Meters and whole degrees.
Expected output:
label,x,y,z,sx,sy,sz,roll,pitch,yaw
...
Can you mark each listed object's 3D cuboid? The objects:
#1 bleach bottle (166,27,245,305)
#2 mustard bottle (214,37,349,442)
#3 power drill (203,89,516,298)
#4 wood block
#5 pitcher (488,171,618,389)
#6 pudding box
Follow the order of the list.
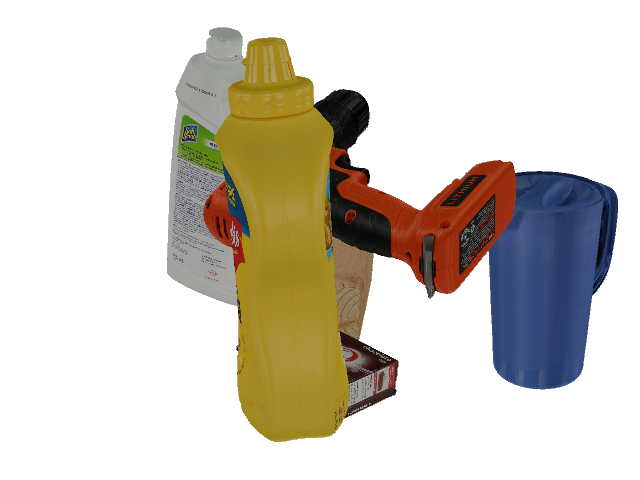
label,x,y,z,sx,sy,sz,roll,pitch,yaw
bleach bottle,-0.087,-0.068,0.974,0.103,0.251,0.068,20,34,20
mustard bottle,-0.019,-0.004,0.532,0.058,0.192,0.096,-5,20,-4
power drill,0.038,-0.040,0.752,0.188,0.057,0.184,16,44,29
wood block,0.011,0.051,1.282,0.091,0.090,0.206,5,23,6
pitcher,0.269,0.045,1.261,0.149,0.243,0.144,4,24,15
pudding box,-0.004,0.111,0.914,0.089,0.039,0.114,-19,32,-39
